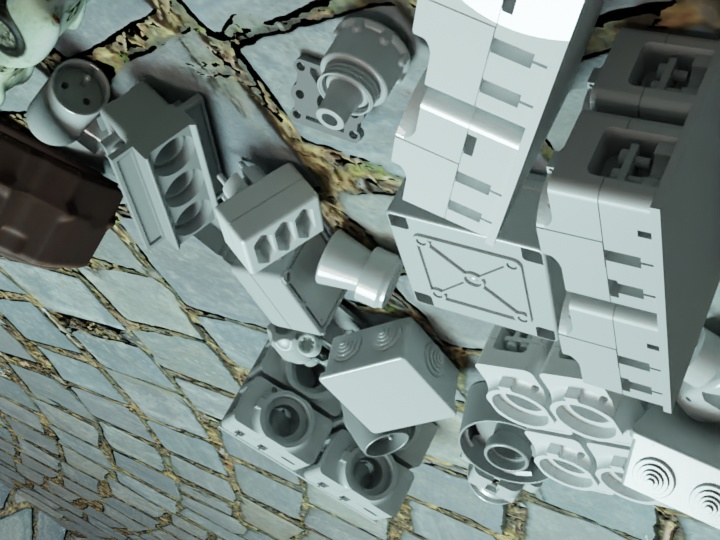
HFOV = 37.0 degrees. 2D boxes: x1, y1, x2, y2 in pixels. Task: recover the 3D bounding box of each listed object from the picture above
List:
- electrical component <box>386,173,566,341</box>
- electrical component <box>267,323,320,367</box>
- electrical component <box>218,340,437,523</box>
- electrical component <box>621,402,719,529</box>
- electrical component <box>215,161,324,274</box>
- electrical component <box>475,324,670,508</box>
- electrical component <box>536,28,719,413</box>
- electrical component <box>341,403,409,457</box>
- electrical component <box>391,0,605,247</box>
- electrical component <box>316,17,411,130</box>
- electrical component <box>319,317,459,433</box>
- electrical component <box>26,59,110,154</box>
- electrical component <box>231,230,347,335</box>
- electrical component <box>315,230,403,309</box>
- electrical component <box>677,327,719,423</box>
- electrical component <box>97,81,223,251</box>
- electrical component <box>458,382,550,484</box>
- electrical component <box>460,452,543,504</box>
[{"bbox_3d":[0.083,-0.015,0.692,0.109,0.056,0.108,16,152,25],"label":"electrical component"},{"bbox_3d":[-0.057,0.067,1.000,0.043,0.043,0.062,11,150,32],"label":"electrical component"},{"bbox_3d":[-0.028,0.153,1.056,0.186,0.105,0.060,33,154,-10],"label":"electrical component"},{"bbox_3d":[0.238,0.128,0.740,0.100,0.100,0.048,23,121,28],"label":"electrical component"},{"bbox_3d":[-0.076,-0.050,0.788,0.076,0.066,0.047,50,164,26],"label":"electrical component"},{"bbox_3d":[0.176,0.112,0.827,0.105,0.060,0.186,5,146,40],"label":"electrical component"},{"bbox_3d":[0.146,-0.021,0.560,0.060,0.105,0.186,15,151,27],"label":"electrical component"},{"bbox_3d":[0.027,0.129,1.006,0.079,0.077,0.044,0,142,-31],"label":"electrical component"},{"bbox_3d":[0.068,-0.107,0.481,0.060,0.105,0.186,25,154,8],"label":"electrical component"},{"bbox_3d":[-0.003,-0.107,0.604,0.048,0.062,0.048,23,154,12],"label":"electrical component"},{"bbox_3d":[0.028,0.090,0.925,0.100,0.048,0.099,-17,131,32],"label":"electrical component"},{"bbox_3d":[-0.207,-0.115,0.815,0.079,0.044,0.077,38,153,-18],"label":"electrical component"},{"bbox_3d":[-0.058,-0.002,0.852,0.061,0.061,0.096,10,149,34],"label":"electrical component"},{"bbox_3d":[0.000,0.000,0.817,0.055,0.045,0.045,24,154,9],"label":"electrical component"},{"bbox_3d":[0.230,0.062,0.700,0.079,0.043,0.077,30,155,-6],"label":"electrical component"},{"bbox_3d":[-0.148,-0.078,0.799,0.063,0.079,0.121,43,161,22],"label":"electrical component"},{"bbox_3d":[0.136,0.140,0.945,0.099,0.064,0.099,15,140,13],"label":"electrical component"},{"bbox_3d":[0.133,0.187,1.015,0.078,0.058,0.057,25,151,10],"label":"electrical component"}]
